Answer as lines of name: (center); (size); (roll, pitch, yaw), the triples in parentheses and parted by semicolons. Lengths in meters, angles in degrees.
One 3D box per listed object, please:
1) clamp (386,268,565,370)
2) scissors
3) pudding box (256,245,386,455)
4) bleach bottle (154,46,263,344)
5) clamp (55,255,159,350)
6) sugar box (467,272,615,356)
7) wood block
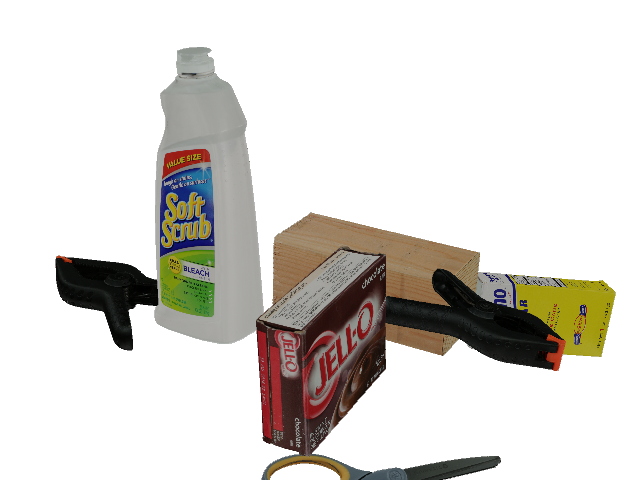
clamp: (0.148, 0.071, 0.992); (0.172, 0.039, 0.120); (21, 31, 21)
scissors: (0.053, 0.208, 0.850); (0.201, 0.096, 0.016); (4, -44, -7)
pudding box: (0.003, 0.067, 0.675); (0.039, 0.090, 0.113); (12, 30, 24)
bleach bottle: (-0.104, -0.040, 0.918); (0.103, 0.251, 0.067); (13, 27, 34)
clamp: (-0.210, 0.058, 1.106); (0.210, 0.036, 0.164); (15, 20, 29)
sugar box: (0.273, 0.093, 1.339); (0.176, 0.093, 0.048); (3, 19, -11)
wood block: (0.058, 0.045, 1.167); (0.206, 0.091, 0.090); (14, 27, 25)
